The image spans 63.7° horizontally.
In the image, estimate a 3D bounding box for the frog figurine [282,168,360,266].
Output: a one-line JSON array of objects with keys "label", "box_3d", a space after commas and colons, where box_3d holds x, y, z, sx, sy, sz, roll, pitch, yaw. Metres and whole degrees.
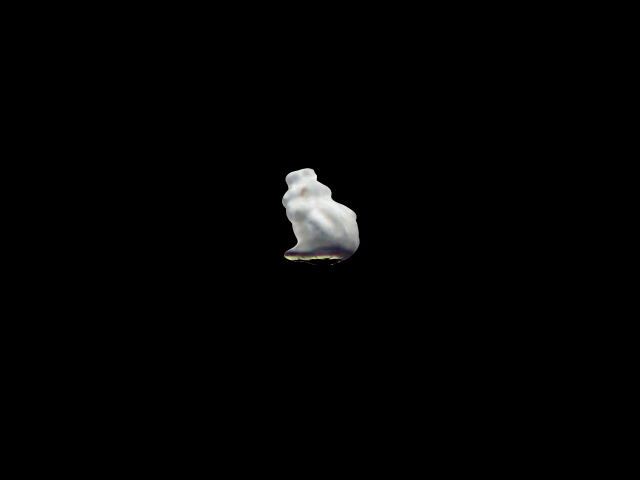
[{"label": "frog figurine", "box_3d": [0.003, -0.043, 0.850, 0.137, 0.161, 0.122, 7, -12, -35]}]
